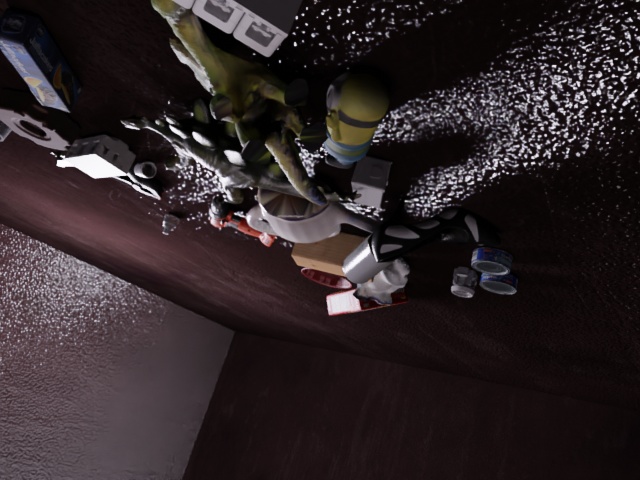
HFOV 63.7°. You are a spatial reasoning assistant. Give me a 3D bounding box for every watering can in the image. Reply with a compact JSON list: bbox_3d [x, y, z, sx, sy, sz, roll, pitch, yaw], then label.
[{"bbox_3d":[0.003,-0.056,1.109,0.347,0.106,0.220,0,158,9],"label":"watering can"}]

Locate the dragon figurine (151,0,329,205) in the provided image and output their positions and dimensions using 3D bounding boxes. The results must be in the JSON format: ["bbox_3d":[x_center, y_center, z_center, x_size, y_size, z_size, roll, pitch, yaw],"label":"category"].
[{"bbox_3d":[-0.115,-0.206,0.743,0.246,0.123,0.402,47,173,29],"label":"dragon figurine"}]

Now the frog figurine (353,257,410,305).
[{"bbox_3d":[0.171,0.089,1.386,0.137,0.125,0.156,27,124,0],"label":"frog figurine"}]
